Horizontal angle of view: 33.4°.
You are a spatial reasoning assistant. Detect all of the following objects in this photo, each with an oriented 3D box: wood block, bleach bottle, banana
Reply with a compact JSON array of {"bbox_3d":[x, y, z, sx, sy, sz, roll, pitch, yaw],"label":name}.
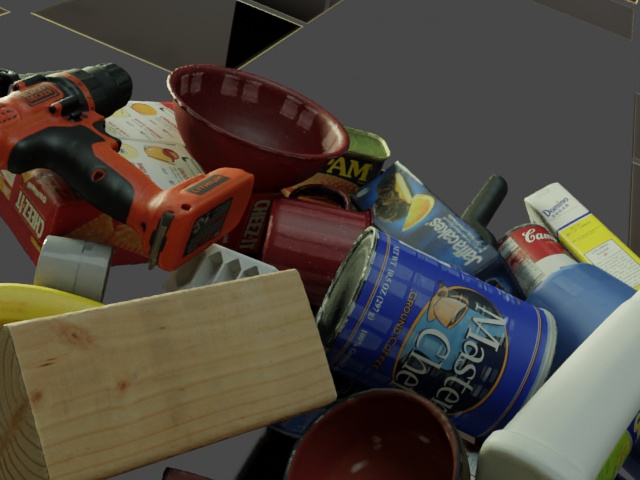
[{"bbox_3d":[-0.100,0.085,0.626,0.205,0.091,0.090,-10,80,-45],"label":"wood block"},{"bbox_3d":[0.193,0.089,0.687,0.068,0.102,0.250,28,52,27],"label":"bleach bottle"},{"bbox_3d":[-0.173,0.065,0.714,0.197,0.037,0.069,12,50,-12],"label":"banana"}]

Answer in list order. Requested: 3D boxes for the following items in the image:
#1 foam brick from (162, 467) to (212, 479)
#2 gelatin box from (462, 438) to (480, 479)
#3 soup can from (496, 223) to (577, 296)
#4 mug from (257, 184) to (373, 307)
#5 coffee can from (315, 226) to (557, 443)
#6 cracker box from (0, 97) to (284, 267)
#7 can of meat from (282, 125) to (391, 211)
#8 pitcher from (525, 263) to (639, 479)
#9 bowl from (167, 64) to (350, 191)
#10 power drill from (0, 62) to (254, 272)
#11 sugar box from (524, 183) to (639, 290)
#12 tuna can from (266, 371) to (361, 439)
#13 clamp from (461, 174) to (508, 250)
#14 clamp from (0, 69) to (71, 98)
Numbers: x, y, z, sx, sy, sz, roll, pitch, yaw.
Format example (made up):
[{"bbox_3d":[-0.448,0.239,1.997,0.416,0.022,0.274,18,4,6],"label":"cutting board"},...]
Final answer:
[{"bbox_3d":[-0.071,0.169,0.564,0.051,0.053,0.078,17,26,-5],"label":"foam brick"},{"bbox_3d":[0.098,0.169,0.706,0.089,0.030,0.073,26,29,12],"label":"gelatin box"},{"bbox_3d":[0.209,0.040,0.985,0.068,0.069,0.102,5,31,-27],"label":"soup can"},{"bbox_3d":[-0.006,0.001,0.875,0.081,0.093,0.117,12,56,-6],"label":"mug"},{"bbox_3d":[0.075,0.066,0.734,0.140,0.103,0.102,26,26,-8],"label":"coffee can"},{"bbox_3d":[-0.165,-0.050,0.893,0.213,0.072,0.164,-4,37,-42],"label":"cracker box"},{"bbox_3d":[0.005,-0.064,1.020,0.102,0.084,0.057,12,28,-16],"label":"can of meat"},{"bbox_3d":[0.251,0.124,0.803,0.149,0.145,0.243,27,11,-47],"label":"pitcher"},{"bbox_3d":[-0.059,-0.088,0.901,0.162,0.055,0.162,18,26,-10],"label":"bowl"},{"bbox_3d":[-0.146,-0.063,0.792,0.188,0.057,0.184,30,34,13],"label":"power drill"},{"bbox_3d":[0.265,0.026,1.021,0.048,0.093,0.176,-28,41,-2],"label":"sugar box"},{"bbox_3d":[-0.015,0.100,0.753,0.086,0.034,0.086,16,27,-8],"label":"tuna can"},{"bbox_3d":[0.134,-0.005,1.006,0.120,0.039,0.171,-25,34,7],"label":"clamp"},{"bbox_3d":[-0.288,-0.139,0.991,0.164,0.036,0.210,5,20,-29],"label":"clamp"}]
